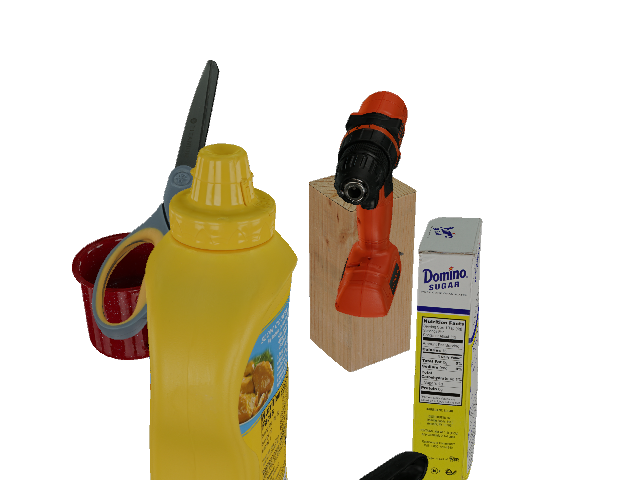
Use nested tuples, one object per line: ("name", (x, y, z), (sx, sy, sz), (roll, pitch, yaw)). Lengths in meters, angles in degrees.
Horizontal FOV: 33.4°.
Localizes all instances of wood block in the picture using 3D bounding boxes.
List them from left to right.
("wood block", (0.045, 0.032, 1.217), (0.090, 0.206, 0.090), (-17, 32, -28))

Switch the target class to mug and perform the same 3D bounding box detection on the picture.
("mug", (-0.161, 0.056, 0.936), (0.093, 0.081, 0.117), (-20, 37, -28))

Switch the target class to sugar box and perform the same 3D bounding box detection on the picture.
("sugar box", (0.092, 0.078, 0.781), (0.048, 0.176, 0.093), (1, 16, 11))

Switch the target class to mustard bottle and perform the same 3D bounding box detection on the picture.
("mustard bottle", (-0.040, 0.054, 0.437), (0.058, 0.192, 0.096), (7, 24, 11))

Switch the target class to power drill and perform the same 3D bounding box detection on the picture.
("power drill", (0.046, -0.025, 0.986), (0.057, 0.188, 0.184), (8, 31, 10))

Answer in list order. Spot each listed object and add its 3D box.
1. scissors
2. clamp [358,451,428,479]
("scissors", (-0.070, -0.023, 0.655), (0.096, 0.201, 0.016), (19, -25, 15))
("clamp", (-0.016, 0.191, 0.645), (0.210, 0.036, 0.164), (-4, 28, 4))
